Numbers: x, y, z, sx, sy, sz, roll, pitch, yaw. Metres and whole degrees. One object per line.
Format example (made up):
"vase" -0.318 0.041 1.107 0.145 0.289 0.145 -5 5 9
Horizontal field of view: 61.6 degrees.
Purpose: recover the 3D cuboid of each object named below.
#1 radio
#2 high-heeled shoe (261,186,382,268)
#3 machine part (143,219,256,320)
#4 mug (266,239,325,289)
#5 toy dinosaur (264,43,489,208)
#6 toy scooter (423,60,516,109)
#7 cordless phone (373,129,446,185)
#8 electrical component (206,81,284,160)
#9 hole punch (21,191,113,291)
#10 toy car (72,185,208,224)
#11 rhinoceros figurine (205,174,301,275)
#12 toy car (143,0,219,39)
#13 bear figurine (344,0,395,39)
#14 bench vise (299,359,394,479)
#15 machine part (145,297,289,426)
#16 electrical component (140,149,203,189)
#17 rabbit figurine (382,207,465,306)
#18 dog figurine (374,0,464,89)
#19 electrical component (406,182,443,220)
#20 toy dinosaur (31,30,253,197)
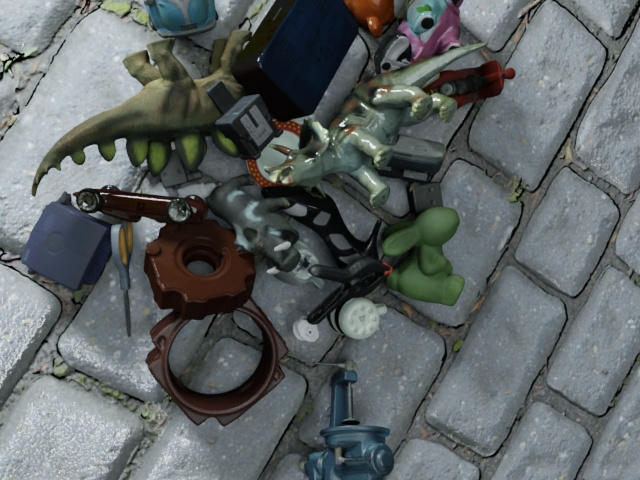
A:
"radio" -0.032 -0.311 0.869 0.131 0.073 0.229 44 62 -36
"high-heeled shoe" -0.002 -0.003 0.957 0.249 0.086 0.145 18 114 -10
"machine part" -0.188 0.041 0.850 0.179 0.056 0.179 11 47 -12
"mug" -0.035 0.048 0.924 0.081 0.107 0.109 -43 103 -9
"toy dinosaur" 0.084 -0.197 0.880 0.405 0.192 0.131 -48 149 -13
"toy scooter" 0.276 -0.283 0.982 0.184 0.135 0.075 -17 100 -14
"cordless phone" 0.162 -0.204 0.972 0.147 0.088 0.184 12 75 9
"electrical component" -0.118 -0.189 0.823 0.075 0.048 0.119 -48 125 -26
"hole punch" -0.385 0.009 0.823 0.116 0.092 0.142 25 90 -14
"toy car" -0.274 -0.052 0.828 0.202 0.089 0.053 5 102 0
"rhinoceros figurine" -0.101 -0.026 0.860 0.190 0.073 0.112 42 41 17
"toy car" -0.219 -0.394 0.815 0.109 0.103 0.161 -14 70 -15
"bear figurine" 0.056 -0.452 0.926 0.120 0.132 0.195 -60 145 -39
"bench vise" 0.041 0.339 0.954 0.129 0.223 0.240 12 60 -22
"machine part" -0.170 0.191 0.903 0.201 0.087 0.200 -37 104 -10
"electrical component" -0.246 -0.115 0.889 0.094 0.021 0.063 -17 99 -17
"rabbit figurine" 0.191 0.014 0.987 0.159 0.121 0.170 12 109 1
"dog figurine" 0.185 -0.383 0.956 0.108 0.191 0.219 32 46 -22
"electrical component" 0.198 -0.077 1.019 0.078 0.045 0.102 -6 96 -15
"toy dinosaur" -0.219 -0.202 0.828 0.471 0.105 0.198 -23 103 -26
